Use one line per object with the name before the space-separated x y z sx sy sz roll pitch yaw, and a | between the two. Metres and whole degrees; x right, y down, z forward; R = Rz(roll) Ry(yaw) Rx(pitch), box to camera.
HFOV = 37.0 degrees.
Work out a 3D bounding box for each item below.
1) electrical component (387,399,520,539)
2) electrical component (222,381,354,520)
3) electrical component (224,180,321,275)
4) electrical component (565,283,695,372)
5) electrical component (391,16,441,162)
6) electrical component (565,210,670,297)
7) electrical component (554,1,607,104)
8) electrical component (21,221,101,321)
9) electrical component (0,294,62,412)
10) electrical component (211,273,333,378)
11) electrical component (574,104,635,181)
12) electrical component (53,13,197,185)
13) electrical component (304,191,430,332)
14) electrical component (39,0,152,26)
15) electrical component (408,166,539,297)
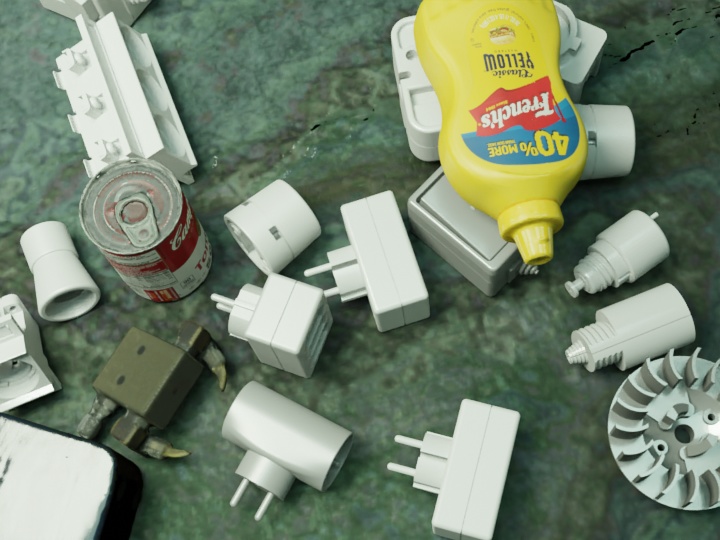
electrical component | 0.057 0.127 0.695 0.076 0.047 0.083 13 71 9
electrical component | -0.056 0.125 0.708 0.077 0.043 0.079 26 74 13
electrical component | -0.061 -0.031 0.760 0.047 0.055 0.055 -39 72 -13
electrical component | 0.176 0.043 0.718 0.081 0.043 0.043 -21 70 -3
electrical component | 0.056 -0.131 0.784 0.054 0.059 0.095 -10 69 1
electrical component | 0.175 -0.008 0.739 0.078 0.040 0.040 -34 71 -8
electrical component | 0.129 -0.163 0.792 0.089 0.055 0.050 27 74 14
electrical component | -0.217 -0.002 0.770 0.044 0.044 0.065 -26 65 -5
electrical component | -0.242 0.055 0.736 0.042 0.081 0.063 -21 47 -4
electrical component | -0.064 0.033 0.730 0.077 0.065 0.047 18 72 11
electrical component | 0.166 -0.091 0.764 0.047 0.055 0.055 -2 70 0
electrical component | -0.176 -0.118 0.795 0.063 0.079 0.121 -30 69 17
electrical component | 0.000 0.000 0.747 0.076 0.047 0.083 -18 70 -1
electrical component | -0.209 -0.225 0.839 0.096 0.061 0.061 31 75 15
electrical component | 0.087 -0.031 0.744 0.096 0.061 0.061 41 78 17
